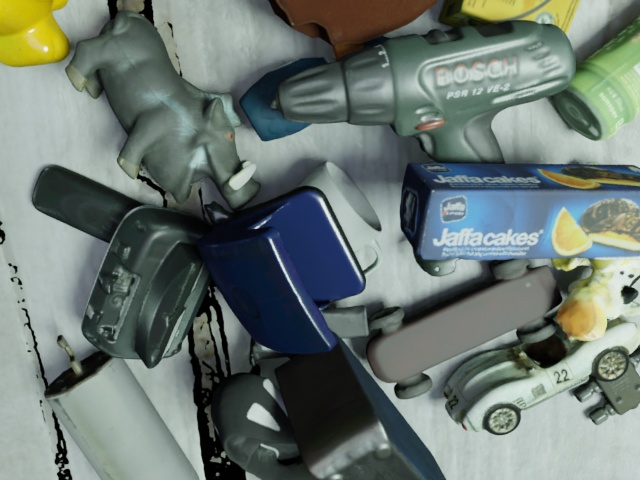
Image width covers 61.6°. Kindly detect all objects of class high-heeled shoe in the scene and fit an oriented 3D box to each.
[{"bbox_3d":[-0.026,0.225,0.513,0.086,0.145,0.248,-26,102,4],"label":"high-heeled shoe"}]

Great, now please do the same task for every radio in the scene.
[{"bbox_3d":[0.056,0.204,0.496,0.073,0.131,0.229,-36,119,3],"label":"radio"}]

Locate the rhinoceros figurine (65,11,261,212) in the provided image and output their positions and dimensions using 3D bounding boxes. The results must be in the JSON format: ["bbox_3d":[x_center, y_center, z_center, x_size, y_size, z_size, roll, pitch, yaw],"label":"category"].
[{"bbox_3d":[-0.129,-0.102,0.471,0.112,0.073,0.190,-37,101,-6],"label":"rhinoceros figurine"}]

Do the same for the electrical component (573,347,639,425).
[{"bbox_3d":[0.326,0.157,0.583,0.094,0.021,0.063,-37,103,4],"label":"electrical component"}]

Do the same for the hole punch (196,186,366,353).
[{"bbox_3d":[-0.038,0.032,0.433,0.116,0.092,0.142,-19,112,27],"label":"hole punch"}]

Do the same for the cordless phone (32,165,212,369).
[{"bbox_3d":[-0.197,0.022,0.499,0.184,0.089,0.146,26,102,2],"label":"cordless phone"}]

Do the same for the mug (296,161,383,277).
[{"bbox_3d":[-0.001,-0.002,0.500,0.107,0.081,0.109,-35,109,18],"label":"mug"}]

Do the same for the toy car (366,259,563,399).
[{"bbox_3d":[0.141,0.083,0.536,0.202,0.053,0.089,-25,90,-4],"label":"toy car"}]

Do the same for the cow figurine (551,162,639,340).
[{"bbox_3d":[0.281,0.017,0.515,0.098,0.068,0.167,13,93,-28],"label":"cow figurine"}]

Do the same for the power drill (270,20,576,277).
[{"bbox_3d":[0.096,-0.073,0.458,0.232,0.086,0.207,-18,117,3],"label":"power drill"}]

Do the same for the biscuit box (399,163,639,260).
[{"bbox_3d":[0.166,-0.023,0.416,0.203,0.063,0.059,-1,118,-9],"label":"biscuit box"}]

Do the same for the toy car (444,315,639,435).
[{"bbox_3d":[0.219,0.128,0.543,0.202,0.073,0.056,-27,108,3],"label":"toy car"}]

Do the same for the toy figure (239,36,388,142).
[{"bbox_3d":[0.006,-0.139,0.469,0.154,0.064,0.057,-28,115,-1],"label":"toy figure"}]

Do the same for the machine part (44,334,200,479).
[{"bbox_3d":[-0.192,0.196,0.531,0.079,0.079,0.243,-27,104,3],"label":"machine part"}]

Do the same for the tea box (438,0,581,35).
[{"bbox_3d":[0.180,-0.255,0.451,0.098,0.068,0.169,19,102,-9],"label":"tea box"}]

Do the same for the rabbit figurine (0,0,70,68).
[{"bbox_3d":[-0.206,-0.224,0.410,0.173,0.122,0.162,-7,82,18],"label":"rabbit figurine"}]

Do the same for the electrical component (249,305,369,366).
[{"bbox_3d":[-0.015,0.077,0.528,0.119,0.048,0.074,-9,105,-2],"label":"electrical component"}]

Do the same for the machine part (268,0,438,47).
[{"bbox_3d":[0.027,-0.235,0.397,0.179,0.056,0.179,-12,131,-14],"label":"machine part"}]
